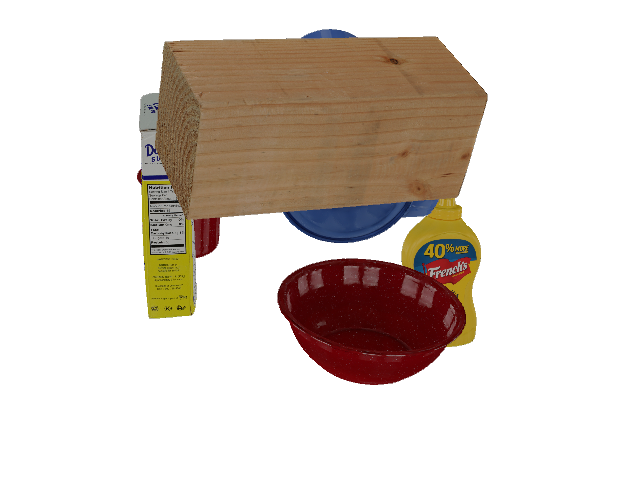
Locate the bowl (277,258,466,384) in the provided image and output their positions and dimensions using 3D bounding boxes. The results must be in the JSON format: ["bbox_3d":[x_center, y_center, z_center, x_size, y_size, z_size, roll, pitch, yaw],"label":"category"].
[{"bbox_3d":[0.041,0.076,0.918,0.162,0.055,0.162,5,27,-3],"label":"bowl"}]

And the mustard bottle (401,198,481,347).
[{"bbox_3d":[0.145,0.032,1.289,0.096,0.192,0.058,0,15,-11],"label":"mustard bottle"}]

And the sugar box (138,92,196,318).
[{"bbox_3d":[-0.133,-0.031,0.922,0.048,0.176,0.093,-4,27,-7],"label":"sugar box"}]

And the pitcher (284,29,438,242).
[{"bbox_3d":[0.026,-0.115,1.097,0.145,0.149,0.243,-20,36,10],"label":"pitcher"}]

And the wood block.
[{"bbox_3d":[-0.002,-0.083,0.745,0.205,0.090,0.091,-5,40,-22],"label":"wood block"}]

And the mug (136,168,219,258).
[{"bbox_3d":[-0.150,-0.038,1.143,0.093,0.081,0.117,-3,29,-14],"label":"mug"}]
